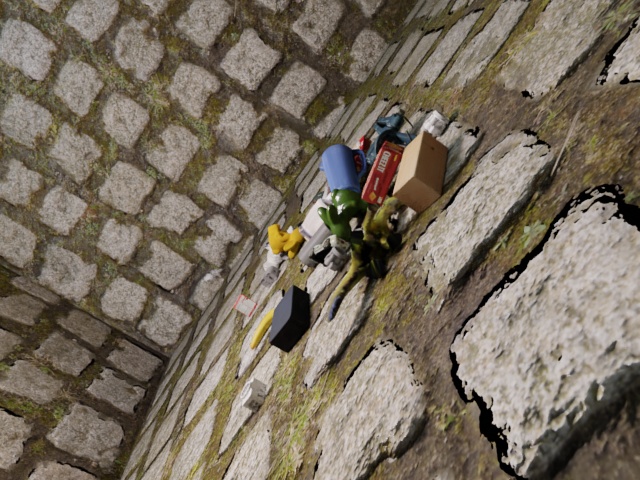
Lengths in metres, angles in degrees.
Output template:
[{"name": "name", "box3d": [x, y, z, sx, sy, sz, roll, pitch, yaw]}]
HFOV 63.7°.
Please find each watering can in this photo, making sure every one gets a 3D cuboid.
[{"name": "watering can", "box3d": [0.006, -0.105, 2.078, 0.223, 0.103, 0.352, -55, 13, 10]}]

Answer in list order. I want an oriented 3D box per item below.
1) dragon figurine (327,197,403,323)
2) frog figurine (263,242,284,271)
[{"name": "dragon figurine", "box3d": [0.125, 0.036, 1.404, 0.412, 0.122, 0.241, -56, -5, -4]}, {"name": "frog figurine", "box3d": [-0.214, 0.094, 2.477, 0.136, 0.123, 0.161, -25, 70, 56]}]
